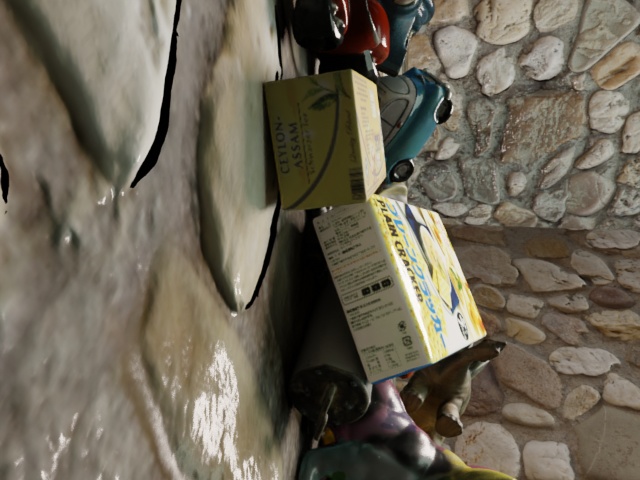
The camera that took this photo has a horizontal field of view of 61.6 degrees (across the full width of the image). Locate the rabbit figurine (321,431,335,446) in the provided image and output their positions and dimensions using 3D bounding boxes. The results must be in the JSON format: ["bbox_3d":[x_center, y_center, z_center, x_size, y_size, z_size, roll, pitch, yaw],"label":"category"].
[{"bbox_3d":[0.064,0.304,0.685,0.122,0.163,0.173,-58,133,-44],"label":"rabbit figurine"}]

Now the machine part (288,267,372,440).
[{"bbox_3d":[0.022,0.096,0.545,0.243,0.079,0.079,-72,161,-55],"label":"machine part"}]

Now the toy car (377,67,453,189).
[{"bbox_3d":[0.087,-0.153,0.694,0.103,0.161,0.109,16,32,-41],"label":"toy car"}]

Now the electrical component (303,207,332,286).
[{"bbox_3d":[-0.001,-0.002,0.546,0.063,0.021,0.093,-75,164,-46],"label":"electrical component"}]

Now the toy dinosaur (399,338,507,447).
[{"bbox_3d":[0.163,0.255,0.812,0.198,0.105,0.470,-38,161,-37],"label":"toy dinosaur"}]

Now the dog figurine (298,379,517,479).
[{"bbox_3d":[0.095,0.221,0.581,0.108,0.219,0.191,74,22,-67],"label":"dog figurine"}]

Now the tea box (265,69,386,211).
[{"bbox_3d":[0.013,-0.086,0.459,0.169,0.068,0.098,-41,124,-73],"label":"tea box"}]

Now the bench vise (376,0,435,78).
[{"bbox_3d":[0.091,-0.312,0.645,0.223,0.129,0.240,41,69,-85],"label":"bench vise"}]

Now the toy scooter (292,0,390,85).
[{"bbox_3d":[0.020,-0.219,0.482,0.184,0.075,0.135,3,89,-74],"label":"toy scooter"}]

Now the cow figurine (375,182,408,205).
[{"bbox_3d":[0.087,-0.006,0.793,0.127,0.085,0.194,48,-41,43],"label":"cow figurine"}]

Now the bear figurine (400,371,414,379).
[{"bbox_3d":[0.151,0.124,0.920,0.196,0.120,0.132,-61,171,-16],"label":"bear figurine"}]
